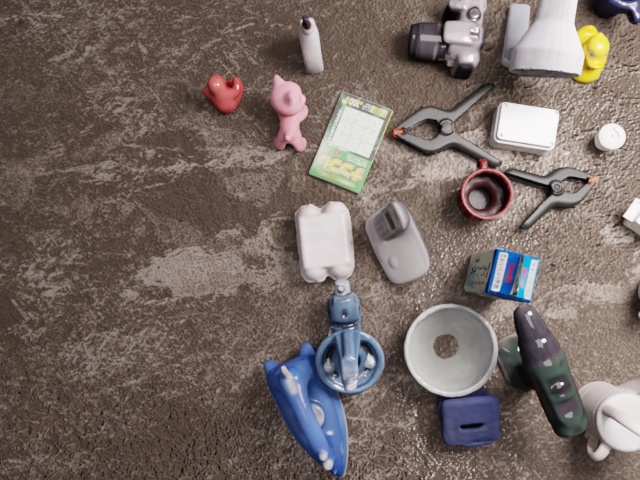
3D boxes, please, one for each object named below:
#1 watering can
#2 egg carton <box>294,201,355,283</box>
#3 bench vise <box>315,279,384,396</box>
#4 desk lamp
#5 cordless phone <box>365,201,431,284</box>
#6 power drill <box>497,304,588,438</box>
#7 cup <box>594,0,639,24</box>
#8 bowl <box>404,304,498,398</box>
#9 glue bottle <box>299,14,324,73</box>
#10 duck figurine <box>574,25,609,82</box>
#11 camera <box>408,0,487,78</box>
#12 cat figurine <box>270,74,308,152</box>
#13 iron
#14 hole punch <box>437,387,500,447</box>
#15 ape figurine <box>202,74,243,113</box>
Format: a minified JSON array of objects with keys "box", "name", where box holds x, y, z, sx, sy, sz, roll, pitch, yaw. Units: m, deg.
[{"box":[0.516,0.299,0.972,0.101,0.194,0.173,13,86,4],"name":"watering can"},{"box":[0.010,0.004,1.083,0.107,0.069,0.150,-8,85,2],"name":"egg carton"},{"box":[0.036,0.179,0.993,0.121,0.220,0.207,-24,85,1],"name":"bench vise"},{"box":[0.395,-0.365,1.020,0.118,0.213,0.203,7,86,4],"name":"desk lamp"},{"box":[0.144,0.002,1.019,0.094,0.185,0.147,-27,84,1],"name":"cordless phone"},{"box":[0.366,0.213,0.979,0.075,0.208,0.229,-26,85,1],"name":"power drill"},{"box":[0.564,-0.449,1.077,0.091,0.095,0.118,-19,85,2],"name":"cup"},{"box":[0.235,0.199,1.054,0.167,0.075,0.167,0,86,3],"name":"bowl"},{"box":[-0.020,-0.374,1.062,0.037,0.173,0.078,-10,85,3],"name":"glue bottle"},{"box":[0.511,-0.359,1.077,0.077,0.086,0.105,0,86,3],"name":"duck figurine"},{"box":[0.240,-0.394,1.087,0.136,0.101,0.143,6,86,4],"name":"camera"},{"box":[-0.060,-0.241,1.081,0.067,0.118,0.128,0,86,3],"name":"cat figurine"},{"box":[-0.013,0.323,1.024,0.118,0.141,0.258,-25,85,1],"name":"iron"},{"box":[0.272,0.324,1.034,0.108,0.091,0.101,-7,85,3],"name":"hole punch"},{"box":[-0.191,-0.290,1.105,0.077,0.092,0.076,4,86,4],"name":"ape figurine"}]
